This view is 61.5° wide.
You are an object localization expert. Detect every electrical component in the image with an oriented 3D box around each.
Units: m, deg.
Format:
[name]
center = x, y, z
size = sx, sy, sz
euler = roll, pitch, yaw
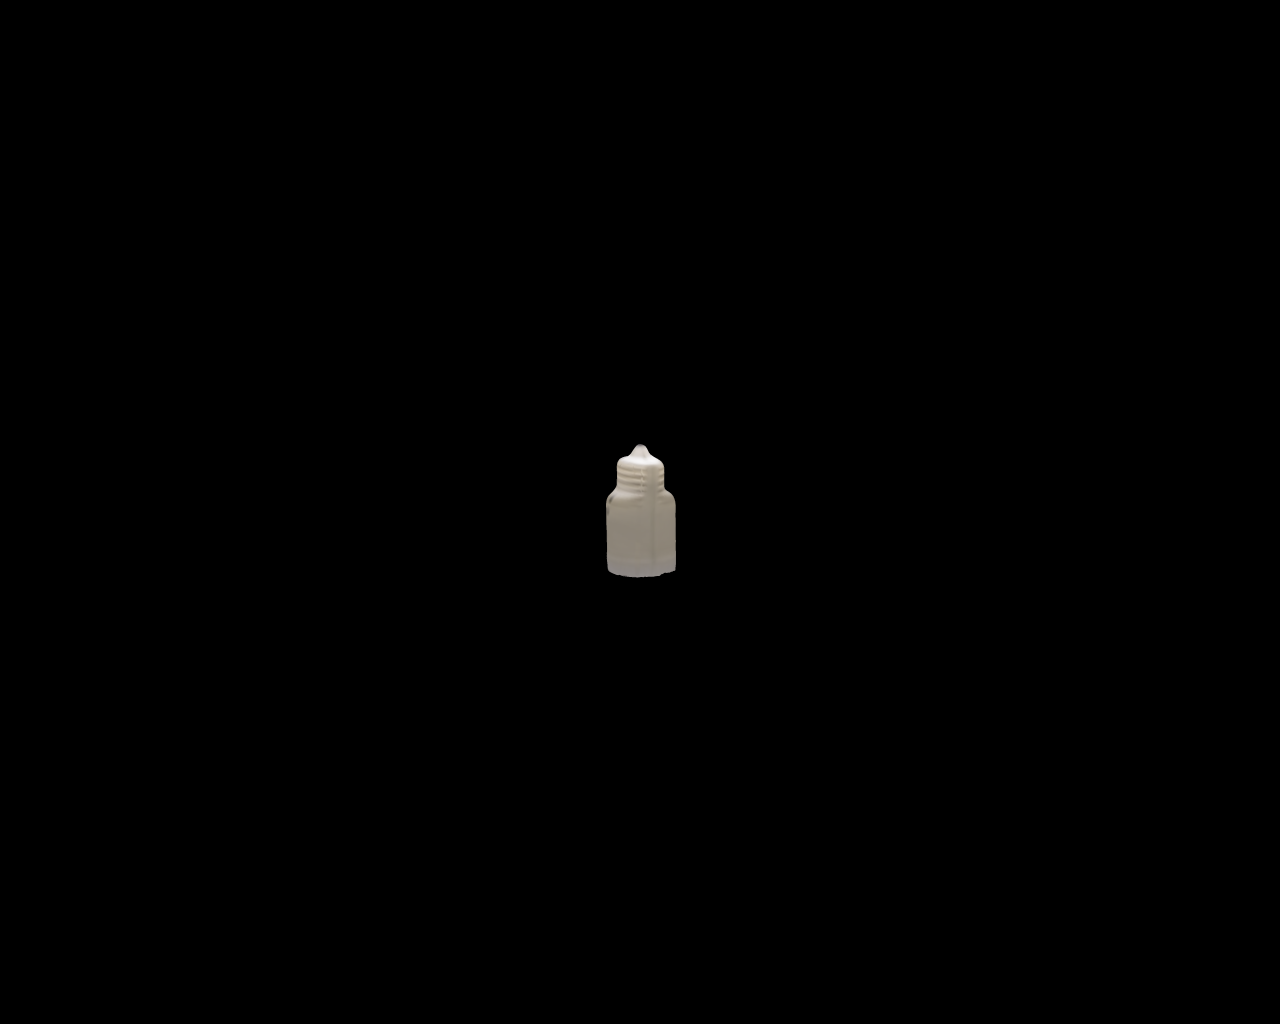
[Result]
[electrical component]
center = 0.001, -0.003, 0.650
size = 0.043, 0.080, 0.043
euler = 0, 11, 0
